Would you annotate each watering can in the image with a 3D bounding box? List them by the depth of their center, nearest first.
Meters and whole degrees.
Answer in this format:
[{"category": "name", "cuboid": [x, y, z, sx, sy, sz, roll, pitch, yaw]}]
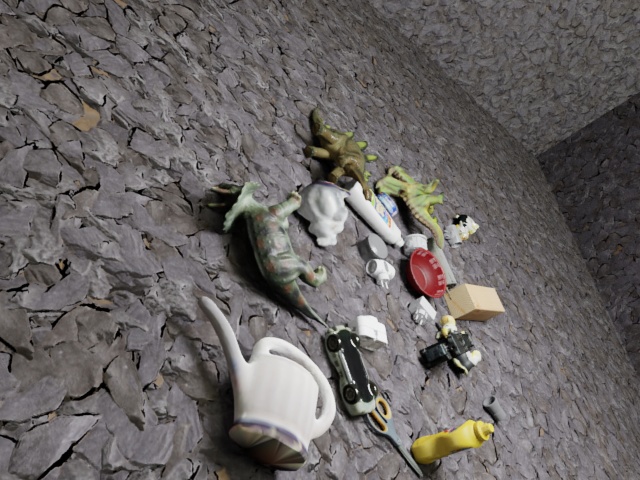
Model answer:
[{"category": "watering can", "cuboid": [-0.105, 0.264, 0.917, 0.344, 0.102, 0.230, 38, 37, -22]}]

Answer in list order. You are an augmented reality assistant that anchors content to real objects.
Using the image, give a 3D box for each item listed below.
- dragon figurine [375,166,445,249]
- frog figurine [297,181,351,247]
[{"category": "dragon figurine", "cuboid": [0.299, -0.136, 1.759, 0.242, 0.119, 0.420, 16, 36, -7]}, {"category": "frog figurine", "cuboid": [0.004, -0.068, 1.344, 0.121, 0.137, 0.161, 67, 34, -73]}]
